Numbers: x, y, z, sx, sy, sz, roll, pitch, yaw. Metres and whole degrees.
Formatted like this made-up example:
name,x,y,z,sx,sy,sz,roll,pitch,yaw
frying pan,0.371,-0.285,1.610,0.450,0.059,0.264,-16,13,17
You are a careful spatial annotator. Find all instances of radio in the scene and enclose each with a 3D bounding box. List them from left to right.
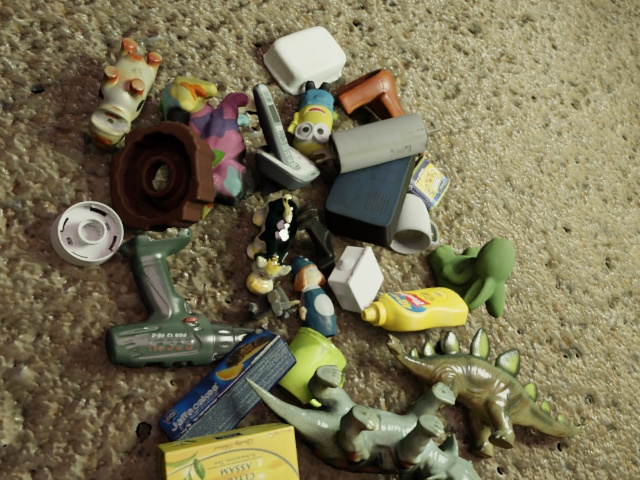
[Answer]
name,x,y,z,sx,sy,sz,roll,pitch,yaw
radio,0.099,-0.106,1.028,0.131,0.073,0.229,13,56,14

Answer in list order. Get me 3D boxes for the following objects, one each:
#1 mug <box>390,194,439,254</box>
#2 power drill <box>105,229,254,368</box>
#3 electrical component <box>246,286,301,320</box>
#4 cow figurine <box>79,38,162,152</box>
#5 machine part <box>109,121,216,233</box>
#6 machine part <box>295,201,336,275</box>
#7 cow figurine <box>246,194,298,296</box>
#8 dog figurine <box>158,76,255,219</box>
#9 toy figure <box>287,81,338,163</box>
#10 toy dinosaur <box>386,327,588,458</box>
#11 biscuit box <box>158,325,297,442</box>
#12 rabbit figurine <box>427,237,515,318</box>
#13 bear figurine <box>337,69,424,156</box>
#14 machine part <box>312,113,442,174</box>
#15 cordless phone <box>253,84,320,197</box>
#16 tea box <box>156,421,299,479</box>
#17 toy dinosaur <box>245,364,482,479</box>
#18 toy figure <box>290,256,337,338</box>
name,x,y,z,sx,sy,sz,roll,pitch,yaw
mug,0.187,-0.035,1.062,0.109,0.080,0.107,15,53,-15
power drill,-0.211,0.091,0.817,0.232,0.086,0.207,-7,77,-30
electrical component,-0.073,0.106,0.863,0.078,0.102,0.045,-30,78,-9
cow figurine,-0.332,-0.228,0.889,0.085,0.127,0.195,20,46,-18
machine part,-0.244,-0.095,0.836,0.179,0.179,0.056,67,15,13
machine part,-0.002,-0.003,0.927,0.039,0.138,0.084,-14,46,14
cow figurine,-0.075,0.009,0.903,0.068,0.098,0.167,20,59,-24
dog figurine,-0.197,-0.151,0.914,0.191,0.108,0.219,14,68,-10
toy figure,-0.009,-0.231,1.058,0.082,0.089,0.180,-8,52,16
toy dinosaur,0.306,0.276,0.961,0.471,0.105,0.198,34,53,-14
biscuit box,-0.130,0.216,0.769,0.203,0.059,0.062,-43,122,-24
rabbit figurine,0.293,0.062,1.011,0.121,0.170,0.159,14,61,-18
bear figurine,0.134,-0.253,1.134,0.195,0.132,0.120,60,14,-25
machine part,0.106,-0.177,0.985,0.243,0.079,0.079,-14,72,-6
cordless phone,-0.072,-0.177,0.935,0.146,0.089,0.184,-47,123,-69
tea box,-0.117,0.297,0.687,0.169,0.068,0.098,-4,80,-28
toy dinosaur,0.071,0.298,0.804,0.405,0.192,0.131,16,27,-5
toy figure,-0.012,0.094,0.920,0.064,0.058,0.154,22,47,-62
